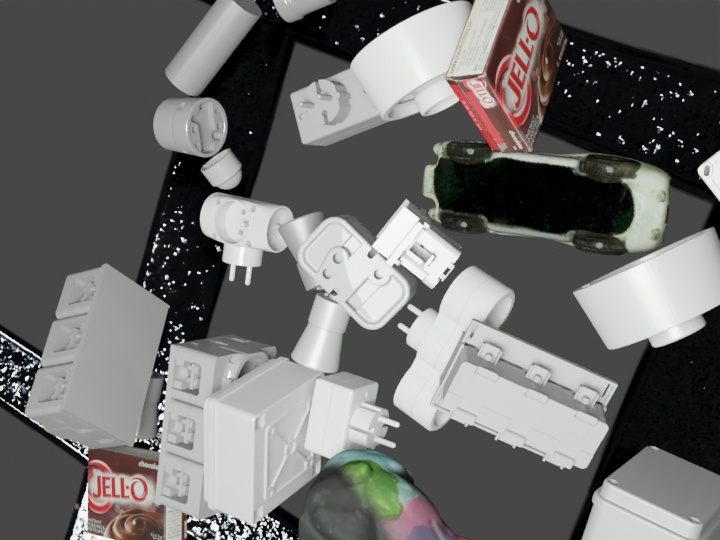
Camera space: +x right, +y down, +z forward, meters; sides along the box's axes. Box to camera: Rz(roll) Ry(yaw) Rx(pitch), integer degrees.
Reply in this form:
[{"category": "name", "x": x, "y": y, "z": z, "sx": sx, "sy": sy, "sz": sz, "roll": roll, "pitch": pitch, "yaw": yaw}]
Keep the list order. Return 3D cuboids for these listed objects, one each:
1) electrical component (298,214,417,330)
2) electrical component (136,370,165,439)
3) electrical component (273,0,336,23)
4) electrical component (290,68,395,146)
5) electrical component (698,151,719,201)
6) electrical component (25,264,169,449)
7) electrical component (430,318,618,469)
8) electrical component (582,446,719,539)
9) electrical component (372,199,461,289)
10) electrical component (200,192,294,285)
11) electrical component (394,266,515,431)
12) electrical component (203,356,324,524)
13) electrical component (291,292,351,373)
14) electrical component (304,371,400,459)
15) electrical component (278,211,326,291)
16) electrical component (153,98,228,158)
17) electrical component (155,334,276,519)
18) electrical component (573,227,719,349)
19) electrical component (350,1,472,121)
[{"category": "electrical component", "x": 0.000, "y": 0.000, "z": 0.904, "sx": 0.095, "sy": 0.059, "sz": 0.053, "roll": 45, "pitch": 102, "yaw": 4}, {"category": "electrical component", "x": -0.218, "y": 0.131, "z": 1.073, "sx": 0.044, "sy": 0.044, "sz": 0.065, "roll": 16, "pitch": 97, "yaw": 30}, {"category": "electrical component", "x": -0.049, "y": -0.243, "z": 0.945, "sx": 0.046, "sy": 0.040, "sz": 0.040, "roll": -14, "pitch": 86, "yaw": 25}, {"category": "electrical component", "x": -0.023, "y": -0.141, "z": 0.914, "sx": 0.083, "sy": 0.076, "sz": 0.047, "roll": -17, "pitch": 84, "yaw": 31}, {"category": "electrical component", "x": 0.290, "y": -0.051, "z": 0.737, "sx": 0.062, "sy": 0.061, "sz": 0.096, "roll": -41, "pitch": 73, "yaw": 27}, {"category": "electrical component", "x": -0.250, "y": 0.084, "z": 1.023, "sx": 0.062, "sy": 0.089, "sz": 0.150, "roll": -12, "pitch": 55, "yaw": 33}, {"category": "electrical component", "x": 0.124, "y": 0.100, "z": 0.818, "sx": 0.121, "sy": 0.063, "sz": 0.078, "roll": 24, "pitch": 108, "yaw": -2}, {"category": "electrical component", "x": 0.215, "y": 0.176, "z": 0.769, "sx": 0.078, "sy": 0.113, "sz": 0.057, "roll": 23, "pitch": 108, "yaw": 28}, {"category": "electrical component", "x": 0.049, "y": -0.020, "z": 0.881, "sx": 0.064, "sy": 0.081, "sz": 0.042, "roll": 39, "pitch": 103, "yaw": -4}, {"category": "electrical component", "x": -0.107, "y": -0.026, "z": 0.991, "sx": 0.077, "sy": 0.044, "sz": 0.079, "roll": 13, "pitch": 100, "yaw": 30}, {"category": "electrical component", "x": 0.064, "y": 0.056, "z": 0.888, "sx": 0.074, "sy": 0.052, "sz": 0.138, "roll": 34, "pitch": 110, "yaw": 25}, {"category": "electrical component", "x": -0.083, "y": 0.147, "z": 0.940, "sx": 0.056, "sy": 0.109, "sz": 0.108, "roll": 15, "pitch": 114, "yaw": 28}, {"category": "electrical component", "x": -0.031, "y": 0.053, "z": 0.953, "sx": 0.044, "sy": 0.044, "sz": 0.065, "roll": 23, "pitch": 100, "yaw": 28}, {"category": "electrical component", "x": 0.000, "y": 0.132, "z": 0.935, "sx": 0.077, "sy": 0.047, "sz": 0.065, "roll": 16, "pitch": 101, "yaw": 29}, {"category": "electrical component", "x": -0.042, "y": -0.014, "z": 0.955, "sx": 0.044, "sy": 0.044, "sz": 0.065, "roll": -23, "pitch": 86, "yaw": 31}, {"category": "electrical component", "x": -0.161, "y": -0.135, "z": 1.012, "sx": 0.047, "sy": 0.055, "sz": 0.055, "roll": 10, "pitch": 99, "yaw": 34}, {"category": "electrical component", "x": -0.129, "y": 0.142, "z": 0.989, "sx": 0.062, "sy": 0.089, "sz": 0.150, "roll": 12, "pitch": 100, "yaw": 31}, {"category": "electrical component", "x": 0.214, "y": 0.020, "z": 0.765, "sx": 0.108, "sy": 0.108, "sz": 0.060, "roll": -28, "pitch": 85, "yaw": 30}, {"category": "electrical component", "x": 0.054, "y": -0.157, "z": 0.851, "sx": 0.108, "sy": 0.108, "sz": 0.060, "roll": -29, "pitch": 84, "yaw": 30}]
